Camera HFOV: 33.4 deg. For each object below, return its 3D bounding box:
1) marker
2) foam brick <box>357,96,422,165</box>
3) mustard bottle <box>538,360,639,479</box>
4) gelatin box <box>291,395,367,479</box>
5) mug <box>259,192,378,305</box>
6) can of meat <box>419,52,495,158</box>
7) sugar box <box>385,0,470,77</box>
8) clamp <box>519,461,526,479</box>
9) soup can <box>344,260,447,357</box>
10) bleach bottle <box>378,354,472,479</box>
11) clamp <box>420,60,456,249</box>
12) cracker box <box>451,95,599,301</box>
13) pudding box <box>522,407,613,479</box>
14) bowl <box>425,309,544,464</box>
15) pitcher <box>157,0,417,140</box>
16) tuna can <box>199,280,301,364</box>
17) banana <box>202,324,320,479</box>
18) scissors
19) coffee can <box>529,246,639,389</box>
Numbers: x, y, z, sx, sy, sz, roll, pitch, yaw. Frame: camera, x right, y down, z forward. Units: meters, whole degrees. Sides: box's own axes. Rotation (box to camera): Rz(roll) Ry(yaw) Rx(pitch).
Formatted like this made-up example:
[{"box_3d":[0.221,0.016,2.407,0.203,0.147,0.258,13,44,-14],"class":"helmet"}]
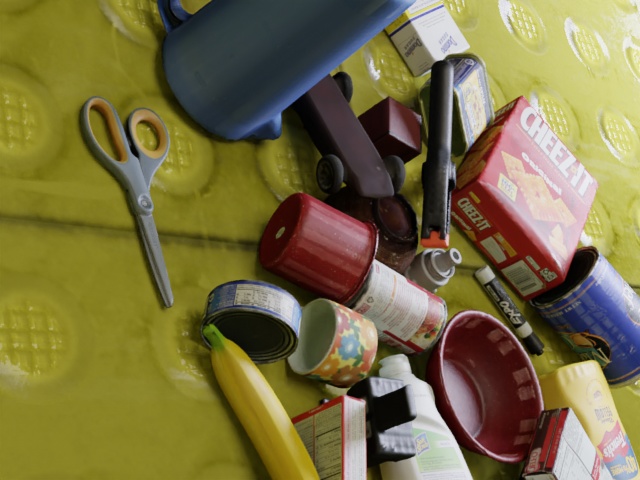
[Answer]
[{"box_3d":[0.220,0.083,1.228,0.121,0.020,0.020,54,42,-4],"class":"marker"},{"box_3d":[0.066,-0.107,1.155,0.052,0.078,0.051,26,50,-33],"class":"foam brick"},{"box_3d":[0.310,0.234,1.193,0.096,0.058,0.191,-2,68,-47],"class":"mustard bottle"},{"box_3d":[0.008,0.188,0.923,0.030,0.073,0.089,22,52,-33],"class":"gelatin box"},{"box_3d":[-0.007,0.001,1.022,0.081,0.093,0.117,27,19,-23],"class":"mug"},{"box_3d":[0.162,-0.159,1.272,0.083,0.058,0.102,-49,133,-45],"class":"can of meat"},{"box_3d":[0.108,-0.295,1.333,0.093,0.048,0.176,-33,94,-48],"class":"sugar box"},{"box_3d":[0.208,0.274,1.086,0.171,0.039,0.120,-1,66,-48],"class":"clamp"},{"box_3d":[0.066,0.065,1.057,0.102,0.069,0.068,30,48,-26],"class":"soup can"},{"box_3d":[0.106,0.229,1.000,0.102,0.068,0.251,8,58,-42],"class":"bleach bottle"},{"box_3d":[0.127,-0.080,1.144,0.210,0.036,0.164,-78,165,-47],"class":"clamp"},{"box_3d":[0.250,-0.056,1.301,0.164,0.072,0.213,47,42,-12],"class":"cracker box"},{"box_3d":[0.252,0.241,1.084,0.113,0.039,0.090,55,41,-22],"class":"pudding box"},{"box_3d":[0.158,0.156,1.096,0.161,0.055,0.162,24,52,-35],"class":"bowl"},{"box_3d":[-0.034,-0.213,0.999,0.149,0.243,0.145,15,54,-44],"class":"pitcher"},{"box_3d":[-0.059,0.071,0.922,0.086,0.086,0.033,30,47,-27],"class":"tuna can"},{"box_3d":[-0.046,0.161,0.897,0.198,0.037,0.069,58,10,12],"class":"banana"},{"box_3d":[-0.149,-0.042,0.958,0.096,0.016,0.202,-23,83,-48],"class":"scissors"},{"box_3d":[0.332,0.092,1.266,0.140,0.103,0.102,47,43,-11],"class":"coffee can"}]
